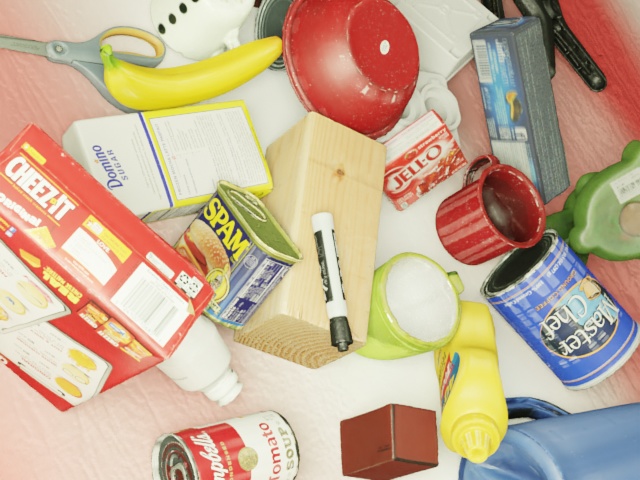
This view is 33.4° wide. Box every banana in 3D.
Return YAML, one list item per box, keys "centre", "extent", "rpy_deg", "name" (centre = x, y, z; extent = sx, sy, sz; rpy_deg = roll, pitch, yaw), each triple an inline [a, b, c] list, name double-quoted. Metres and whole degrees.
- centre: [-0.118, -0.149, 0.961]
  extent: [0.197, 0.070, 0.037]
  rpy_deg: [-15, 69, -41]
  name: "banana"

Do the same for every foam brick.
- centre: [0.061, 0.182, 0.954]
  extent: [0.051, 0.078, 0.053]
  rpy_deg: [15, 63, -32]
  name: "foam brick"

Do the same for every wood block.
- centre: [-0.006, 0.001, 0.980]
  extent: [0.090, 0.090, 0.206]
  rpy_deg: [23, 58, -25]
  name: "wood block"

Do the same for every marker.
- centre: [0.010, 0.036, 0.903]
  extent: [0.020, 0.020, 0.121]
  rpy_deg: [5, 67, -34]
  name: "marker"

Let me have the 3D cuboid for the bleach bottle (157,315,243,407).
- centre: [-0.157, 0.040, 0.862]
  extent: [0.250, 0.103, 0.068]
  rpy_deg: [49, 68, -18]
  name: "bleach bottle"

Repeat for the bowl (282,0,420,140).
- centre: [0.043, -0.178, 1.019]
  extent: [0.161, 0.055, 0.162]
  rpy_deg: [9, 75, -37]
  name: "bowl"

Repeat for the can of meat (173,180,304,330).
- centre: [-0.075, 0.013, 0.904]
  extent: [0.057, 0.084, 0.102]
  rpy_deg: [22, 23, -47]
  name: "can of meat"

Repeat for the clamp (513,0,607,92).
- centre: [0.276, -0.275, 1.327]
  extent: [0.164, 0.036, 0.210]
  rpy_deg: [-14, 77, -54]
  name: "clamp"

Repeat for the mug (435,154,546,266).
- centre: [0.175, -0.034, 1.128]
  extent: [0.093, 0.082, 0.117]
  rpy_deg: [7, 66, -33]
  name: "mug"

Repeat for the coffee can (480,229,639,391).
- centre: [0.253, 0.074, 1.122]
  extent: [0.140, 0.103, 0.102]
  rpy_deg: [47, 51, -9]
  name: "coffee can"

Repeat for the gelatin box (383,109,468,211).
- centre: [0.097, -0.079, 1.076]
  extent: [0.073, 0.089, 0.030]
  rpy_deg: [49, 7, -49]
  name: "gelatin box"

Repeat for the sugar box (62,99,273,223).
- centre: [-0.133, -0.068, 0.950]
  extent: [0.175, 0.048, 0.093]
  rpy_deg: [-13, 78, -35]
  name: "sugar box"

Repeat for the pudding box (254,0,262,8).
- centre: [-0.042, -0.270, 1.076]
  extent: [0.113, 0.090, 0.039]
  rpy_deg: [7, 64, -32]
  name: "pudding box"

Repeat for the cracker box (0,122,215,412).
- centre: [-0.190, 0.030, 0.751]
  extent: [0.164, 0.214, 0.072]
  rpy_deg: [43, 56, -12]
  name: "cracker box"

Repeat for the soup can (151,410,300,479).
- centre: [-0.076, 0.180, 0.864]
  extent: [0.102, 0.069, 0.068]
  rpy_deg: [-7, 74, -38]
  name: "soup can"

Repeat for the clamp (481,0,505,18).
- centre: [0.210, -0.251, 1.280]
  extent: [0.120, 0.039, 0.171]
  rpy_deg: [-39, 101, -39]
  name: "clamp"

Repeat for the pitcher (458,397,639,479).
- centre: [0.255, 0.222, 1.051]
  extent: [0.242, 0.145, 0.149]
  rpy_deg: [-4, 85, -40]
  name: "pitcher"

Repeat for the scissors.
- centre: [-0.220, -0.149, 0.943]
  extent: [0.201, 0.016, 0.096]
  rpy_deg: [-13, 78, -38]
  name: "scissors"

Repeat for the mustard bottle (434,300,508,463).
- centre: [0.136, 0.138, 0.965]
  extent: [0.058, 0.096, 0.191]
  rpy_deg: [9, 25, -1]
  name: "mustard bottle"

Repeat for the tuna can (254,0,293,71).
- centre: [-0.028, -0.210, 1.061]
  extent: [0.033, 0.086, 0.086]
  rpy_deg: [-1, 71, -37]
  name: "tuna can"
